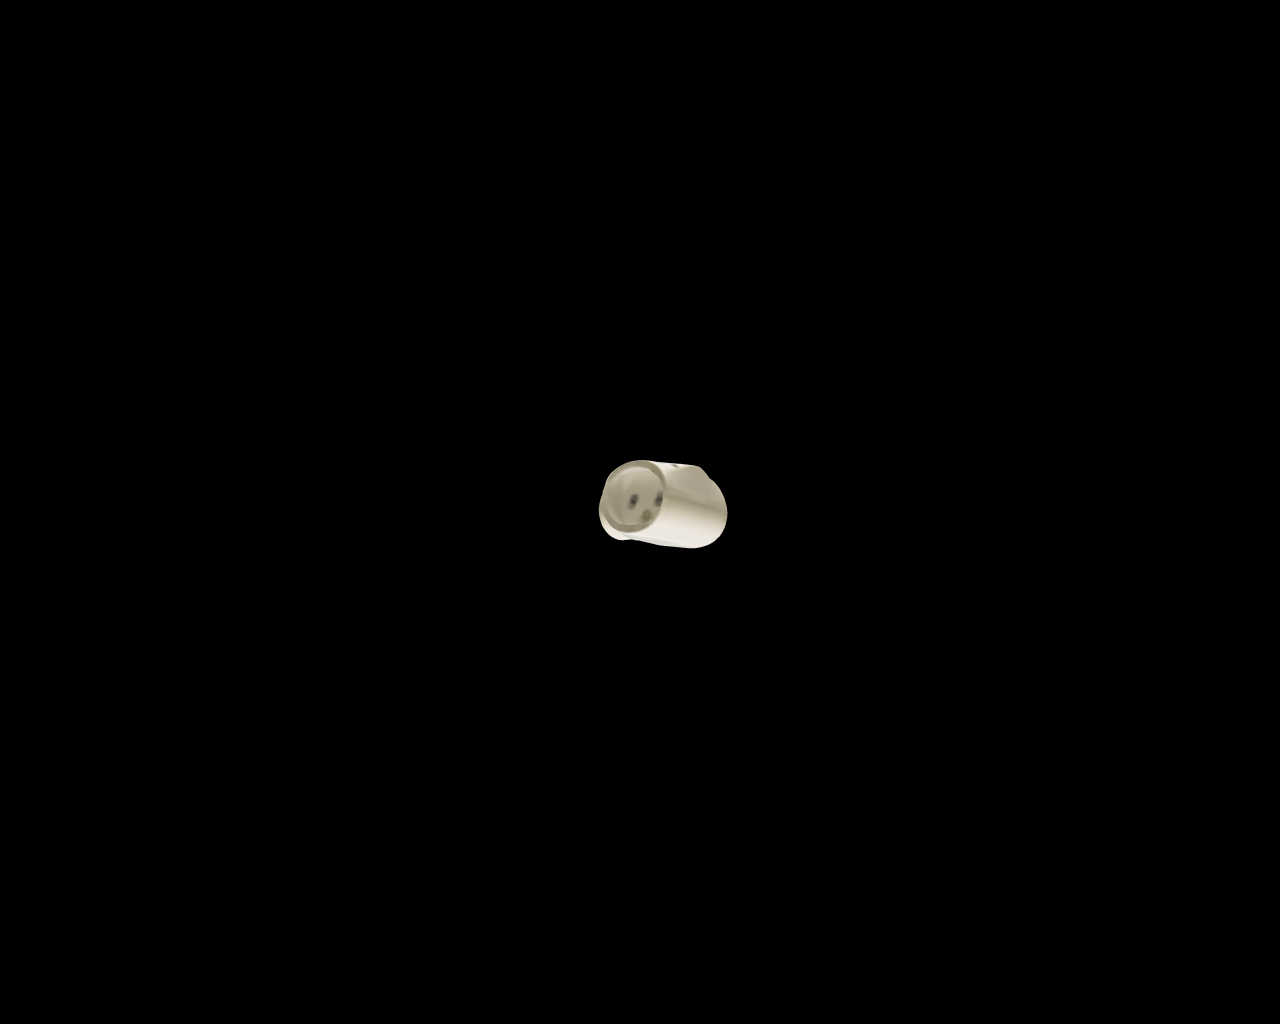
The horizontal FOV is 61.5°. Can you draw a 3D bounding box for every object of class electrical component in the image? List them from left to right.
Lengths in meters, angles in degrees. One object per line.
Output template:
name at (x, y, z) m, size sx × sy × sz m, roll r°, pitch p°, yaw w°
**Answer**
electrical component at (0.001, -0.003, 0.650) m, size 0.079 × 0.043 × 0.077 m, roll -6°, pitch -11°, yaw 31°
